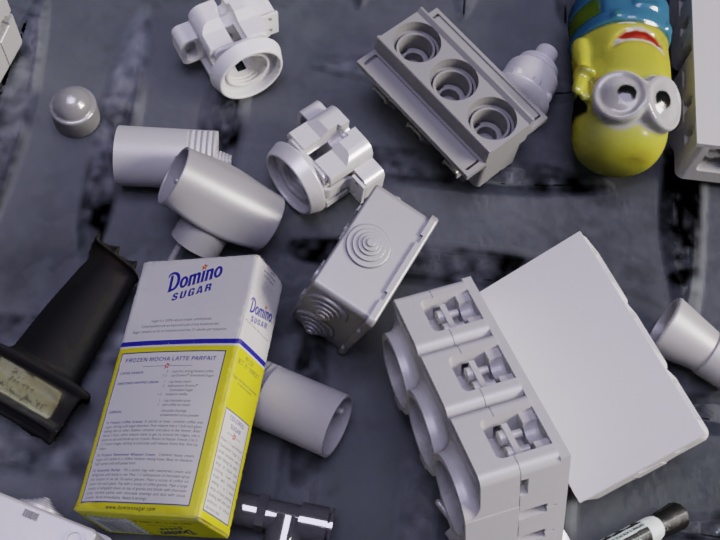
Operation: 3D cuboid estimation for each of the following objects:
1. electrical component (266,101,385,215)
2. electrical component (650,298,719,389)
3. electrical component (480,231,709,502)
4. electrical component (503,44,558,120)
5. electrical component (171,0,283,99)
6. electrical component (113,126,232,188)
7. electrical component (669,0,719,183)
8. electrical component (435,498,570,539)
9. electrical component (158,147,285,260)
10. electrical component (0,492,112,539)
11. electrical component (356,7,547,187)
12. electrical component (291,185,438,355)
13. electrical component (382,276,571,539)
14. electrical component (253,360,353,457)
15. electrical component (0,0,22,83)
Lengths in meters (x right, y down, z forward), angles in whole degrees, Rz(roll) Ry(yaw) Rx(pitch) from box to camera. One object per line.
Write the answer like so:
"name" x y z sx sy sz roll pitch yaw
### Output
"electrical component" -0.030 -0.076 0.771 0.057 0.058 0.078 -36 73 -20
"electrical component" 0.236 0.054 0.741 0.065 0.044 0.044 32 68 5
"electrical component" 0.150 0.065 0.709 0.089 0.062 0.150 -32 70 13
"electrical component" 0.131 -0.147 0.820 0.048 0.048 0.062 29 61 8
"electrical component" -0.093 -0.166 0.806 0.078 0.058 0.057 -24 68 -14
"electrical component" -0.133 -0.080 0.773 0.081 0.043 0.043 3 66 -3
"electrical component" 0.298 -0.156 0.825 0.105 0.060 0.186 6 66 -1
"electrical component" 0.080 0.171 0.677 0.077 0.044 0.079 -34 73 -17
"electrical component" -0.105 -0.034 0.748 0.077 0.043 0.079 27 103 -24
"electrical component" -0.210 0.185 0.650 0.100 0.048 0.099 20 67 5
"electrical component" 0.066 -0.125 0.795 0.079 0.063 0.121 -37 74 -17
"electrical component" 0.000 0.000 0.718 0.048 0.099 0.099 33 68 -2
"electrical component" 0.066 0.091 0.659 0.062 0.089 0.150 -15 45 -9
"electrical component" -0.050 0.087 0.704 0.081 0.043 0.043 21 66 17
"electrical component" -0.288 -0.171 0.773 0.054 0.095 0.059 18 67 4
